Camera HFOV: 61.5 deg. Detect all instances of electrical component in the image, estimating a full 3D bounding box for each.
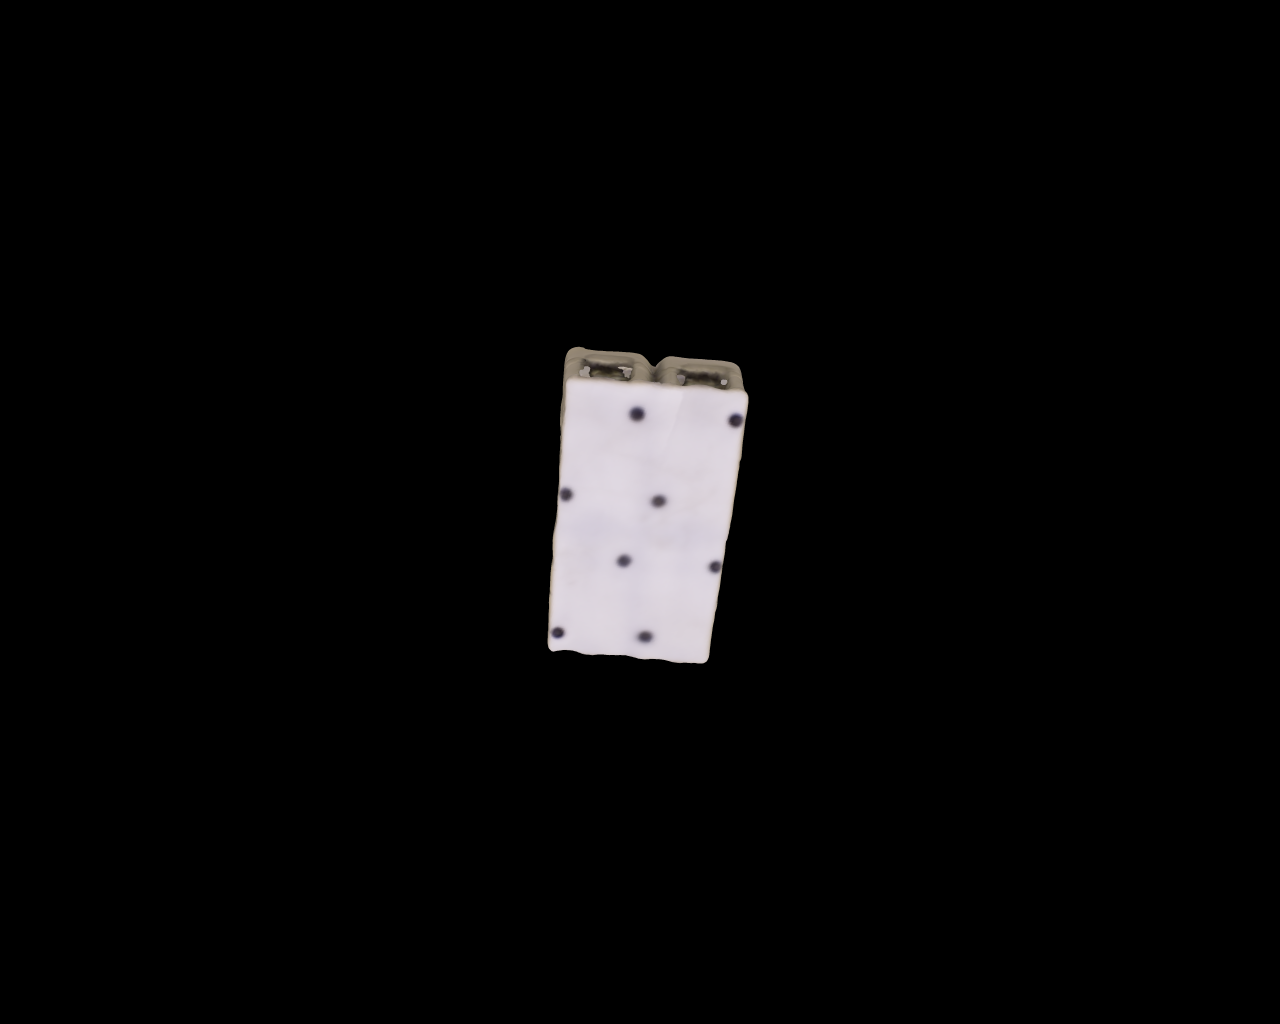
[{"bbox_3d":[0.001,-0.003,0.650,0.105,0.186,0.060,4,28,-2],"label":"electrical component"}]
